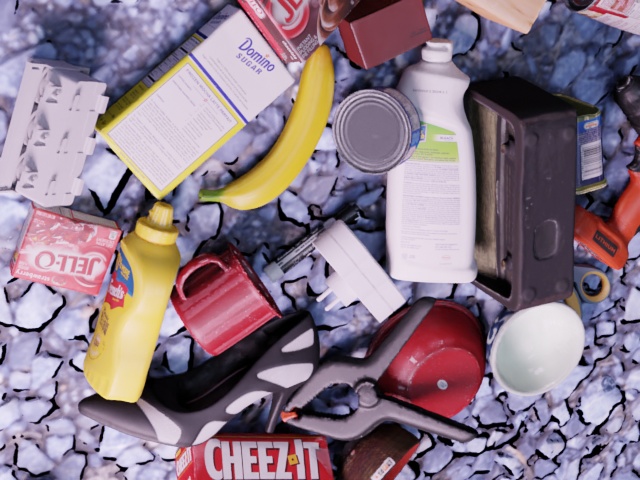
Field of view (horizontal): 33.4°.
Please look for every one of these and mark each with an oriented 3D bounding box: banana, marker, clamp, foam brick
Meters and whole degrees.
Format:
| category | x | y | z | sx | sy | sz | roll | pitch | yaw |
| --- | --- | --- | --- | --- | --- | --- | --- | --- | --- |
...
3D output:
| category | x | y | z | sx | sy | sz | roll | pitch | yaw |
| --- | --- | --- | --- | --- | --- | --- | --- | --- | --- |
| banana | -0.035 | -0.099 | 1.062 | 0.069 | 0.037 | 0.198 | 34 | 96 | -37 |
| marker | -0.007 | 0.001 | 1.128 | 0.121 | 0.020 | 0.020 | -38 | 120 | -3 |
| clamp | 0.056 | 0.155 | 1.173 | 0.210 | 0.036 | 0.164 | -10 | 91 | 10 |
| foam brick | 0.062 | -0.210 | 1.048 | 0.078 | 0.051 | 0.053 | -26 | 119 | -10 |

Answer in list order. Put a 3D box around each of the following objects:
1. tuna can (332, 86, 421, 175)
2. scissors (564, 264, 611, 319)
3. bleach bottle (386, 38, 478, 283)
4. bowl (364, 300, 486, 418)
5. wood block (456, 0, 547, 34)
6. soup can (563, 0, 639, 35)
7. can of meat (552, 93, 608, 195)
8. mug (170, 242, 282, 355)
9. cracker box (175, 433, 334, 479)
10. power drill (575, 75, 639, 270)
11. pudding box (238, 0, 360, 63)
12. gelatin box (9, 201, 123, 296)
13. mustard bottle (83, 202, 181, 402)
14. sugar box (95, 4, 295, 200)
| category | x | y | z | sx | sy | sz | roll | pitch | yaw |
| --- | --- | --- | --- | --- | --- | --- | --- | --- | --- |
| tuna can | 0.057 | -0.111 | 1.070 | 0.033 | 0.086 | 0.086 | -31 | 132 | -59 |
| scissors | 0.290 | 0.019 | 1.254 | 0.096 | 0.016 | 0.202 | -24 | 118 | -13 |
| bleach bottle | 0.123 | -0.082 | 1.112 | 0.102 | 0.068 | 0.251 | 2 | 110 | 0 |
| bowl | 0.131 | 0.153 | 1.225 | 0.162 | 0.055 | 0.162 | -8 | 114 | -18 |
| wood block | 0.123 | -0.288 | 1.017 | 0.205 | 0.091 | 0.090 | 23 | 102 | -28 |
| soup can | 0.316 | -0.258 | 1.118 | 0.102 | 0.069 | 0.068 | 12 | 107 | -26 |
| can of meat | 0.260 | -0.105 | 1.142 | 0.057 | 0.102 | 0.084 | -16 | 114 | -16 |
| mug | -0.102 | 0.057 | 1.070 | 0.081 | 0.093 | 0.117 | -35 | 139 | 1 |
| cracker box | -0.059 | 0.313 | 1.128 | 0.164 | 0.214 | 0.072 | 6 | 145 | -24 |
| power drill | 0.351 | -0.073 | 1.215 | 0.184 | 0.057 | 0.188 | 37 | 95 | -30 |
| pudding box | -0.016 | -0.235 | 0.996 | 0.113 | 0.039 | 0.090 | -52 | 123 | -21 |
| gelatin box | -0.245 | 0.009 | 1.031 | 0.089 | 0.030 | 0.073 | 17 | 105 | -26 |
| mustard bottle | -0.178 | 0.054 | 1.038 | 0.058 | 0.096 | 0.192 | 13 | 106 | -25 |
| sugar box | -0.119 | -0.132 | 1.014 | 0.176 | 0.048 | 0.093 | -42 | 120 | -5 |
